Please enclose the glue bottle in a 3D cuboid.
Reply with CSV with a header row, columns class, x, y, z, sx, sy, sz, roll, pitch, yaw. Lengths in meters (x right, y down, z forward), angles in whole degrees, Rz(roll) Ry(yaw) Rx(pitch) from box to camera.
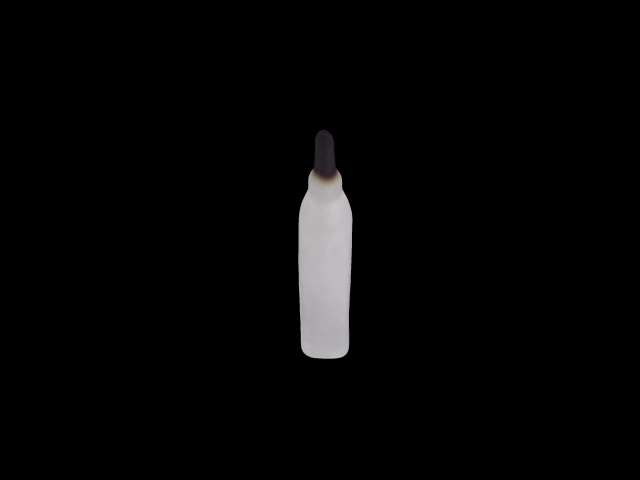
class,x,y,z,sx,sy,sz,roll,pitch,yaw
glue bottle,0.004,0.001,0.400,0.037,0.173,0.078,0,39,0
